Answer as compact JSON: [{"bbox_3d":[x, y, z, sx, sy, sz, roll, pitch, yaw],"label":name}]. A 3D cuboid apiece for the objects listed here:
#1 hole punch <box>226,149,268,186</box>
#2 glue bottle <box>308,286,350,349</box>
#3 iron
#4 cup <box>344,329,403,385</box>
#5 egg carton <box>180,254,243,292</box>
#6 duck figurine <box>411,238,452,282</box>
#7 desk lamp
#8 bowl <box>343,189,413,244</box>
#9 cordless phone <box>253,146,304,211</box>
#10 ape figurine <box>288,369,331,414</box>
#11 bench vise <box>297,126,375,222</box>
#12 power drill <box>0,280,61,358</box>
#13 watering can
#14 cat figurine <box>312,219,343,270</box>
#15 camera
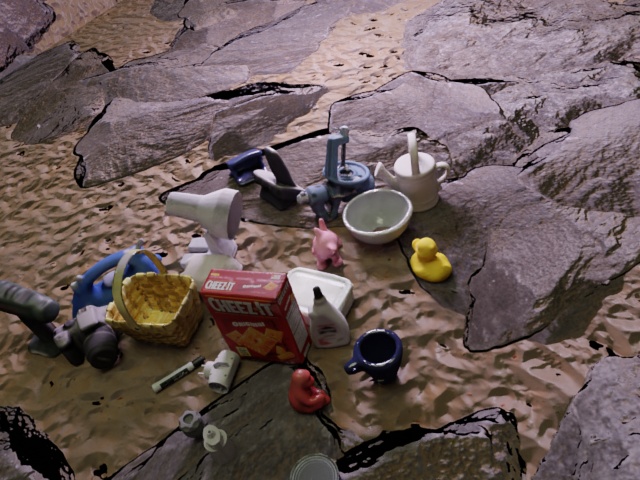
[{"bbox_3d":[-0.219,-0.226,1.668,0.109,0.091,0.100,-27,43,-11],"label":"hole punch"},{"bbox_3d":[0.009,0.150,1.136,0.078,0.173,0.037,-12,42,6],"label":"glue bottle"},{"bbox_3d":[-0.503,0.099,1.377,0.258,0.142,0.118,-29,44,-13],"label":"iron"},{"bbox_3d":[0.104,0.235,1.075,0.118,0.095,0.091,-28,43,-12],"label":"cup"},{"bbox_3d":[-0.262,0.087,1.367,0.150,0.069,0.107,-1,45,17],"label":"egg carton"},{"bbox_3d":[0.239,0.036,1.249,0.078,0.086,0.104,-34,45,-18],"label":"duck figurine"},{"bbox_3d":[-0.270,-0.030,1.385,0.202,0.214,0.118,-1,45,17],"label":"desk lamp"},{"bbox_3d":[0.141,-0.044,1.372,0.167,0.075,0.167,-9,43,9],"label":"bowl"},{"bbox_3d":[-0.124,-0.185,1.524,0.094,0.185,0.147,-41,47,-24],"label":"cordless phone"},{"bbox_3d":[-0.028,0.277,1.074,0.076,0.092,0.077,-18,42,-1],"label":"ape figurine"},{"bbox_3d":[0.039,-0.160,1.420,0.121,0.220,0.208,25,57,37],"label":"bench vise"},{"bbox_3d":[-0.670,0.173,1.302,0.229,0.209,0.076,5,47,23],"label":"power drill"},{"bbox_3d":[0.223,-0.168,1.388,0.173,0.194,0.100,-21,42,-5],"label":"watering can"},{"bbox_3d":[0.012,0.005,1.330,0.067,0.118,0.127,-12,42,5],"label":"cat figurine"},{"bbox_3d":[-0.514,0.223,1.279,0.143,0.101,0.136,-28,43,-12],"label":"camera"}]
